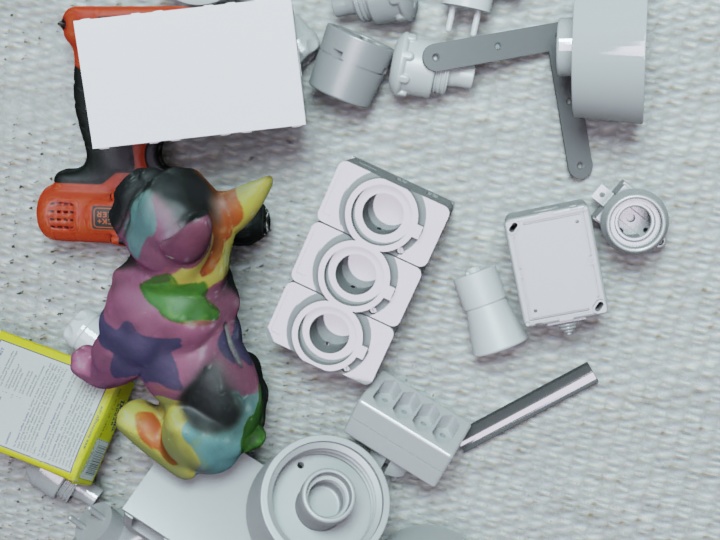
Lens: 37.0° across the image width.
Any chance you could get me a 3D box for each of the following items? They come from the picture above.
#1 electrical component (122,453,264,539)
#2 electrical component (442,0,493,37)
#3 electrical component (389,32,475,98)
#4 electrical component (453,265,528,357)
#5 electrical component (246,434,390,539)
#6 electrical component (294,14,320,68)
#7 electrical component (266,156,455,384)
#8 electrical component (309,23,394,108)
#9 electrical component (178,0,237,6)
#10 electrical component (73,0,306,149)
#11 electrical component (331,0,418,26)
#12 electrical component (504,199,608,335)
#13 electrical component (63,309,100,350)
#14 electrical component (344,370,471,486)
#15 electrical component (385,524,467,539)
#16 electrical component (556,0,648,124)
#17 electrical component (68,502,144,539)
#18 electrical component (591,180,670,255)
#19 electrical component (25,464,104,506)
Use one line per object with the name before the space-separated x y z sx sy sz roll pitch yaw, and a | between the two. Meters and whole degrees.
electrical component | -0.102 0.200 0.856 0.150 0.061 0.089 32 63 3
electrical component | 0.082 -0.212 0.789 0.077 0.043 0.079 13 100 7
electrical component | 0.054 -0.149 0.803 0.062 0.048 0.048 11 100 0
electrical component | 0.097 0.029 0.825 0.044 0.044 0.065 -20 90 11
electrical component | -0.029 0.177 0.813 0.108 0.060 0.108 5 65 -11
electrical component | -0.060 -0.183 0.820 0.035 0.035 0.061 -42 88 12
electrical component | 0.000 0.000 0.825 0.089 0.061 0.150 25 102 4
electrical component | -0.007 -0.153 0.807 0.055 0.055 0.047 24 105 4
electrical component | -0.116 -0.239 0.811 0.080 0.051 0.080 1 99 8
electrical component | -0.118 -0.140 0.770 0.150 0.061 0.089 -7 100 -1
electrical component | 0.010 -0.203 0.802 0.062 0.048 0.048 -9 97 17
electrical component | 0.147 0.000 0.802 0.062 0.061 0.096 -11 97 10
electrical component | -0.210 0.061 0.880 0.061 0.035 0.035 37 102 0
electrical component | 0.031 0.136 0.847 0.083 0.047 0.075 31 125 9
electrical component | 0.053 0.256 0.856 0.108 0.060 0.108 1 99 9
electrical component | 0.170 -0.157 0.754 0.060 0.108 0.108 2 99 14
electrical component | -0.208 0.218 0.887 0.077 0.044 0.079 -28 131 12
electrical component | 0.200 -0.037 0.791 0.066 0.055 0.048 39 102 1
electrical component | -0.244 0.173 0.898 0.062 0.043 0.043 35 102 1
